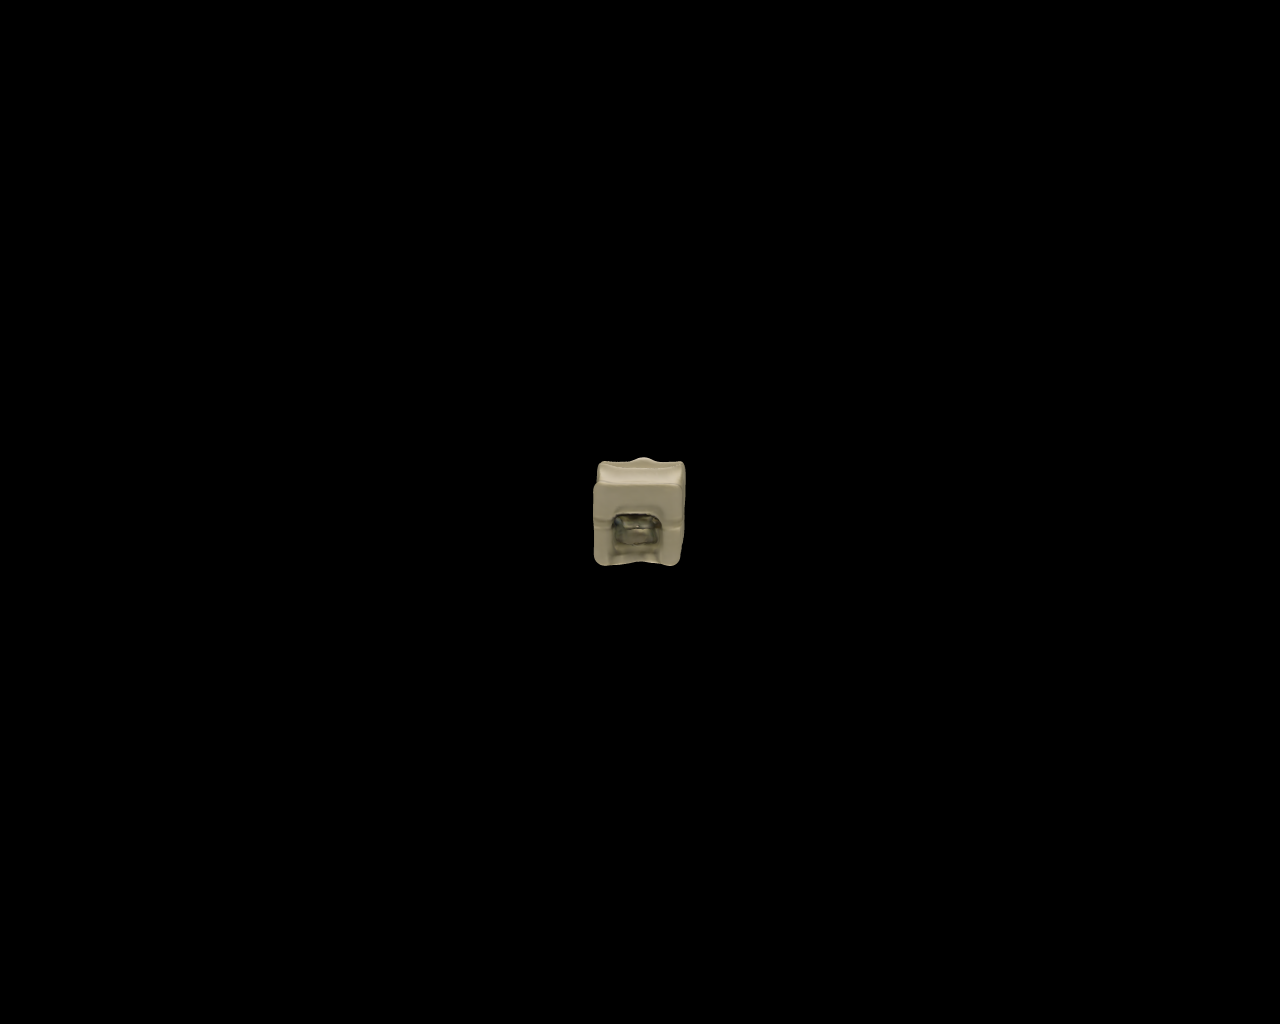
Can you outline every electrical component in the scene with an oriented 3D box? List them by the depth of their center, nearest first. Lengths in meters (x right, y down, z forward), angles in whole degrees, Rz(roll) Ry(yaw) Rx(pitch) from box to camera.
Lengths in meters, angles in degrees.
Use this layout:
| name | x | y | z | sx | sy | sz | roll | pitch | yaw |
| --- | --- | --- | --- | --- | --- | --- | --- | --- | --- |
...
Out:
| name | x | y | z | sx | sy | sz | roll | pitch | yaw |
| --- | --- | --- | --- | --- | --- | --- | --- | --- | --- |
| electrical component | 0.001 | -0.003 | 0.650 | 0.050 | 0.055 | 0.089 | 0 | 7 | 4 |
